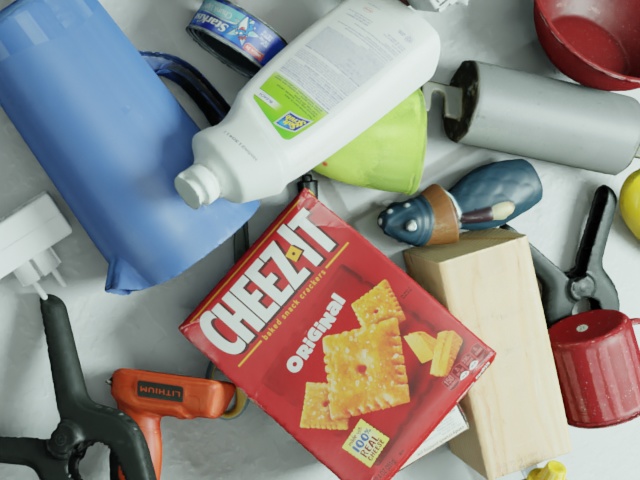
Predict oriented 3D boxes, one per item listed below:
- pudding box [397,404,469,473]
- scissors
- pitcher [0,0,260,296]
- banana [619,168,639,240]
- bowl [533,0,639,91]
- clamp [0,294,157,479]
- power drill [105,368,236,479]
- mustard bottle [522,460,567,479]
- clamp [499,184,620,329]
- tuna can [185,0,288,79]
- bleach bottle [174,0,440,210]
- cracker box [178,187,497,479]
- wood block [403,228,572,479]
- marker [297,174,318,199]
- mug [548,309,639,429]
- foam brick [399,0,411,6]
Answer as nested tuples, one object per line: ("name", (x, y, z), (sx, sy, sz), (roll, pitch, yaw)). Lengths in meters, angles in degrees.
("pudding box", (0.067, 0.170, 0.967), (0.113, 0.090, 0.039), (-32, 105, -8))
("scissors", (-0.051, 0.067, 0.961), (0.096, 0.016, 0.202), (12, 93, -17))
("pitcher", (-0.161, -0.090, 0.863), (0.145, 0.149, 0.243), (-32, 101, 13))
("banana", (0.342, -0.009, 1.030), (0.197, 0.070, 0.037), (40, 60, -32))
("bowl", (0.254, -0.189, 0.967), (0.162, 0.055, 0.162), (9, 56, -14))
("clamp", (-0.216, 0.170, 0.878), (0.164, 0.036, 0.210), (-45, 73, -1))
("power drill", (-0.123, 0.207, 0.893), (0.185, 0.057, 0.187), (7, 81, 16))
("mustard bottle", (0.190, 0.279, 0.991), (0.096, 0.058, 0.192), (3, 123, -16))
("clamp", (0.252, 0.033, 1.025), (0.120, 0.039, 0.171), (-26, 109, -1))
("tuna can", (-0.067, -0.166, 0.891), (0.086, 0.086, 0.034), (33, 86, -16))
("bleach bottle", (-0.019, -0.108, 0.844), (0.103, 0.068, 0.250), (39, 59, 21))
("cracker box", (0.015, 0.086, 0.894), (0.214, 0.072, 0.164), (41, 87, 10))
("wood block", (0.154, 0.101, 0.981), (0.090, 0.091, 0.206), (-16, 101, -13))
("marker", (-0.006, 0.001, 0.963), (0.020, 0.020, 0.121), (-8, 98, -14))
("mug", (0.265, 0.111, 0.985), (0.117, 0.093, 0.081), (-22, 103, -13))
("foam brick", (0.072, -0.229, 0.925), (0.051, 0.078, 0.053), (-17, 101, -14))
